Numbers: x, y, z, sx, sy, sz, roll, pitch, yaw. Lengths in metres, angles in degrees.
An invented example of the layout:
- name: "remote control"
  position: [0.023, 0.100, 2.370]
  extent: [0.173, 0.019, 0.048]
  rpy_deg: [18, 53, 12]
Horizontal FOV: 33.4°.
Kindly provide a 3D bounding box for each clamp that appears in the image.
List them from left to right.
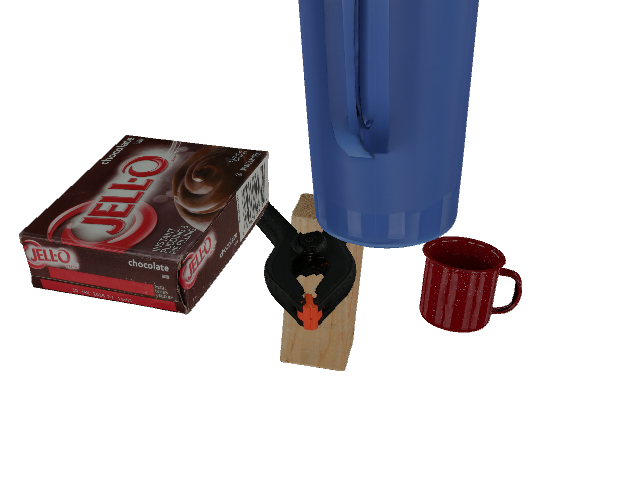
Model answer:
- name: "clamp"
  position: [-0.019, 0.007, 0.940]
  extent: [0.120, 0.039, 0.171]
  rpy_deg: [-1, 39, 12]

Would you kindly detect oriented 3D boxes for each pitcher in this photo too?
- name: "pitcher"
  position: [0.044, -0.118, 0.754]
  extent: [0.149, 0.243, 0.145]
  rpy_deg: [-13, 27, -23]

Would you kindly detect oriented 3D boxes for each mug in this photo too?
- name: "mug"
  position: [0.169, 0.052, 1.205]
  extent: [0.117, 0.081, 0.093]
  rpy_deg: [7, 24, 4]

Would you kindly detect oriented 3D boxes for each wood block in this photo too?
- name: "wood block"
  position: [0.004, 0.053, 1.392]
  extent: [0.090, 0.206, 0.090]
  rpy_deg: [8, 23, 6]

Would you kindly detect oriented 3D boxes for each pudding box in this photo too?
- name: "pudding box"
  position: [-0.087, -0.012, 0.558]
  extent: [0.090, 0.039, 0.113]
  rpy_deg: [9, 33, 18]
